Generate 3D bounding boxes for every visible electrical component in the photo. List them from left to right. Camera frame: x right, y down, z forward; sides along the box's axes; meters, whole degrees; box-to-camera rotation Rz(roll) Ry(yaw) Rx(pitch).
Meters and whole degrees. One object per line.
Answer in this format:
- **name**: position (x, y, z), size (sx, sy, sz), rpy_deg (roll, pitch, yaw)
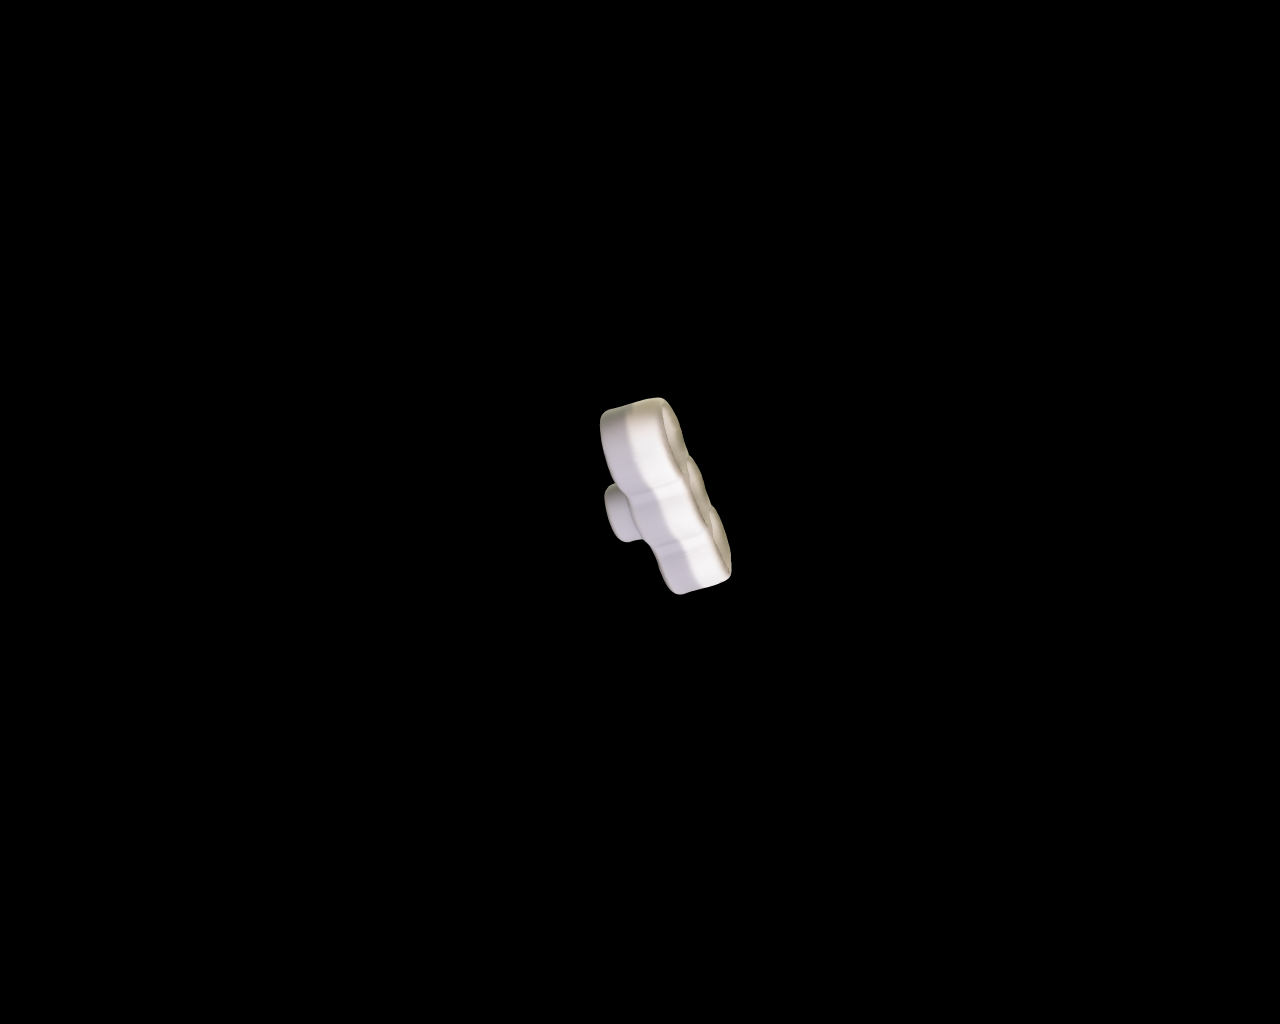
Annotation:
- **electrical component**: position (0.001, -0.003, 0.650), size (0.074, 0.138, 0.052), rpy_deg (-16, 39, 13)
